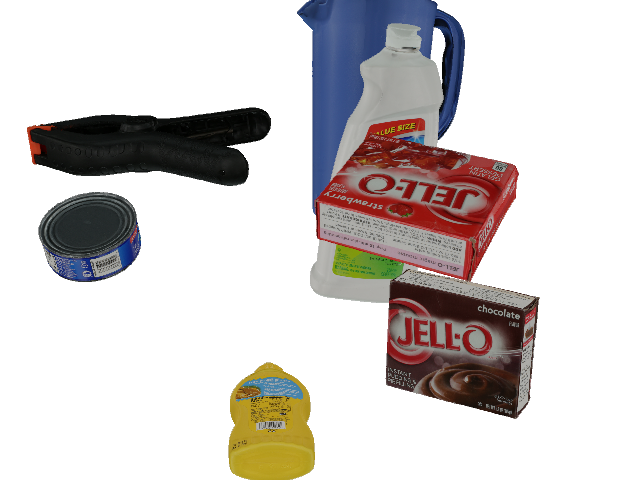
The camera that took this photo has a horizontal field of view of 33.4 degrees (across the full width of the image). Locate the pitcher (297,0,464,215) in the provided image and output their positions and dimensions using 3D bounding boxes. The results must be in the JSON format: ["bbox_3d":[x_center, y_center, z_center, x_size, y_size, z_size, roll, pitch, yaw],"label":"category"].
[{"bbox_3d":[0.061,-0.141,1.144,0.149,0.243,0.144,7,9,24],"label":"pitcher"}]

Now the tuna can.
[{"bbox_3d":[-0.202,-0.003,0.941,0.086,0.034,0.086,-3,42,2],"label":"tuna can"}]

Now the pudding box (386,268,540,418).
[{"bbox_3d":[0.107,0.077,0.820,0.114,0.090,0.039,10,22,26],"label":"pudding box"}]

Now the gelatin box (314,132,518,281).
[{"bbox_3d":[0.052,-0.021,0.569,0.089,0.030,0.073,15,41,21],"label":"gelatin box"}]

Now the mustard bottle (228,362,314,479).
[{"bbox_3d":[-0.059,0.203,1.260,0.096,0.058,0.191,-3,27,-2],"label":"mustard bottle"}]

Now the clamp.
[{"bbox_3d":[-0.117,-0.071,0.756,0.171,0.039,0.120,6,18,13],"label":"clamp"}]

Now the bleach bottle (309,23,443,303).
[{"bbox_3d":[0.052,-0.070,0.968,0.102,0.251,0.068,6,21,0],"label":"bleach bottle"}]
